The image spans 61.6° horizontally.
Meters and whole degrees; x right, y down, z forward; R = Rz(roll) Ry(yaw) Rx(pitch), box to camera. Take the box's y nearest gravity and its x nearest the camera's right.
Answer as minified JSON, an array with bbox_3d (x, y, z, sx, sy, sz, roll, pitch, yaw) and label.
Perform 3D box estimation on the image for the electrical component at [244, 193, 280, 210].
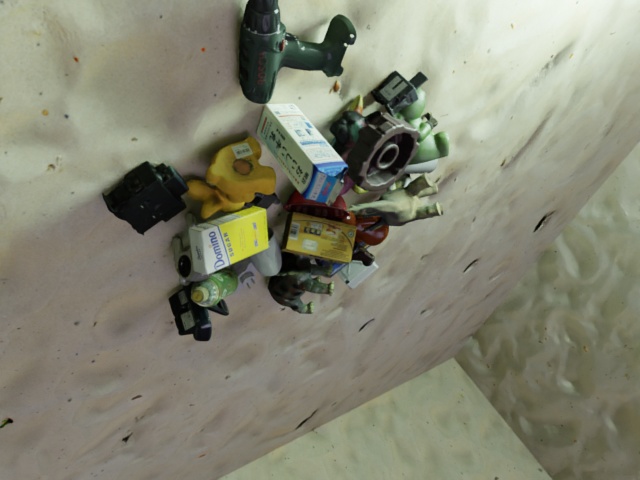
[{"bbox_3d":[-0.132,-0.087,1.238,0.063,0.021,0.094,-45,151,15],"label":"electrical component"}]

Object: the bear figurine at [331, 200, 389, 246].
[{"bbox_3d":[0.090,-0.054,1.464,0.196,0.132,0.120,17,137,-28],"label":"bear figurine"}]

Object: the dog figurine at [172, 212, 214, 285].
[{"bbox_3d":[-0.216,0.022,1.202,0.190,0.121,0.172,2,133,-50],"label":"dog figurine"}]

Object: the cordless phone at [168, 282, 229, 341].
[{"bbox_3d":[-0.278,0.188,1.345,0.089,0.147,0.184,-33,150,11],"label":"cordless phone"}]

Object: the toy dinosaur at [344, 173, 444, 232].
[{"bbox_3d":[0.188,-0.078,1.305,0.199,0.105,0.471,-20,171,18],"label":"toy dinosaur"}]

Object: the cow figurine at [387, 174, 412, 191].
[{"bbox_3d":[0.230,-0.137,1.515,0.068,0.098,0.167,2,157,14],"label":"cow figurine"}]

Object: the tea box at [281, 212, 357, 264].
[{"bbox_3d":[-0.003,-0.004,1.330,0.169,0.098,0.068,14,172,-15],"label":"tea box"}]

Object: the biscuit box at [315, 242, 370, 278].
[{"bbox_3d":[0.082,0.025,1.599,0.203,0.059,0.062,-38,151,2],"label":"biscuit box"}]

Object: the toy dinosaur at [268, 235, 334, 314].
[{"bbox_3d":[-0.078,0.120,1.505,0.192,0.131,0.404,17,143,-13],"label":"toy dinosaur"}]

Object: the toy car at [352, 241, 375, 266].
[{"bbox_3d":[0.065,0.030,1.481,0.089,0.202,0.053,38,67,-36],"label":"toy car"}]

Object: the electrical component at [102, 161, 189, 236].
[{"bbox_3d":[-0.317,-0.081,1.006,0.134,0.058,0.114,-36,153,-1],"label":"electrical component"}]

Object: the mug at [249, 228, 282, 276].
[{"bbox_3d":[-0.134,0.028,1.323,0.081,0.110,0.107,-7,123,16],"label":"mug"}]

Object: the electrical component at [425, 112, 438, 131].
[{"bbox_3d":[0.254,-0.283,1.364,0.102,0.045,0.078,-34,180,0],"label":"electrical component"}]

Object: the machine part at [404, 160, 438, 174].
[{"bbox_3d":[0.232,-0.210,1.406,0.243,0.079,0.079,-8,140,-44],"label":"machine part"}]

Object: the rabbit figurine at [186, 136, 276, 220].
[{"bbox_3d":[-0.179,-0.100,1.078,0.162,0.122,0.173,-32,172,-26],"label":"rabbit figurine"}]

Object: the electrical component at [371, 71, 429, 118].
[{"bbox_3d":[0.181,-0.330,1.178,0.119,0.075,0.047,-37,152,8],"label":"electrical component"}]

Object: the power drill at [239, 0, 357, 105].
[{"bbox_3d":[-0.040,-0.340,0.914,0.207,0.086,0.231,-20,149,-35],"label":"power drill"}]

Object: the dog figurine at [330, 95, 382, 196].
[{"bbox_3d":[0.088,-0.213,1.217,0.191,0.109,0.219,-10,139,-39],"label":"dog figurine"}]

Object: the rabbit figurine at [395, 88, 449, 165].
[{"bbox_3d":[0.208,-0.269,1.265,0.159,0.121,0.170,-14,109,-2],"label":"rabbit figurine"}]

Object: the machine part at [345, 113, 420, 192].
[{"bbox_3d":[0.134,-0.185,1.156,0.179,0.056,0.179,-30,146,-23],"label":"machine part"}]
